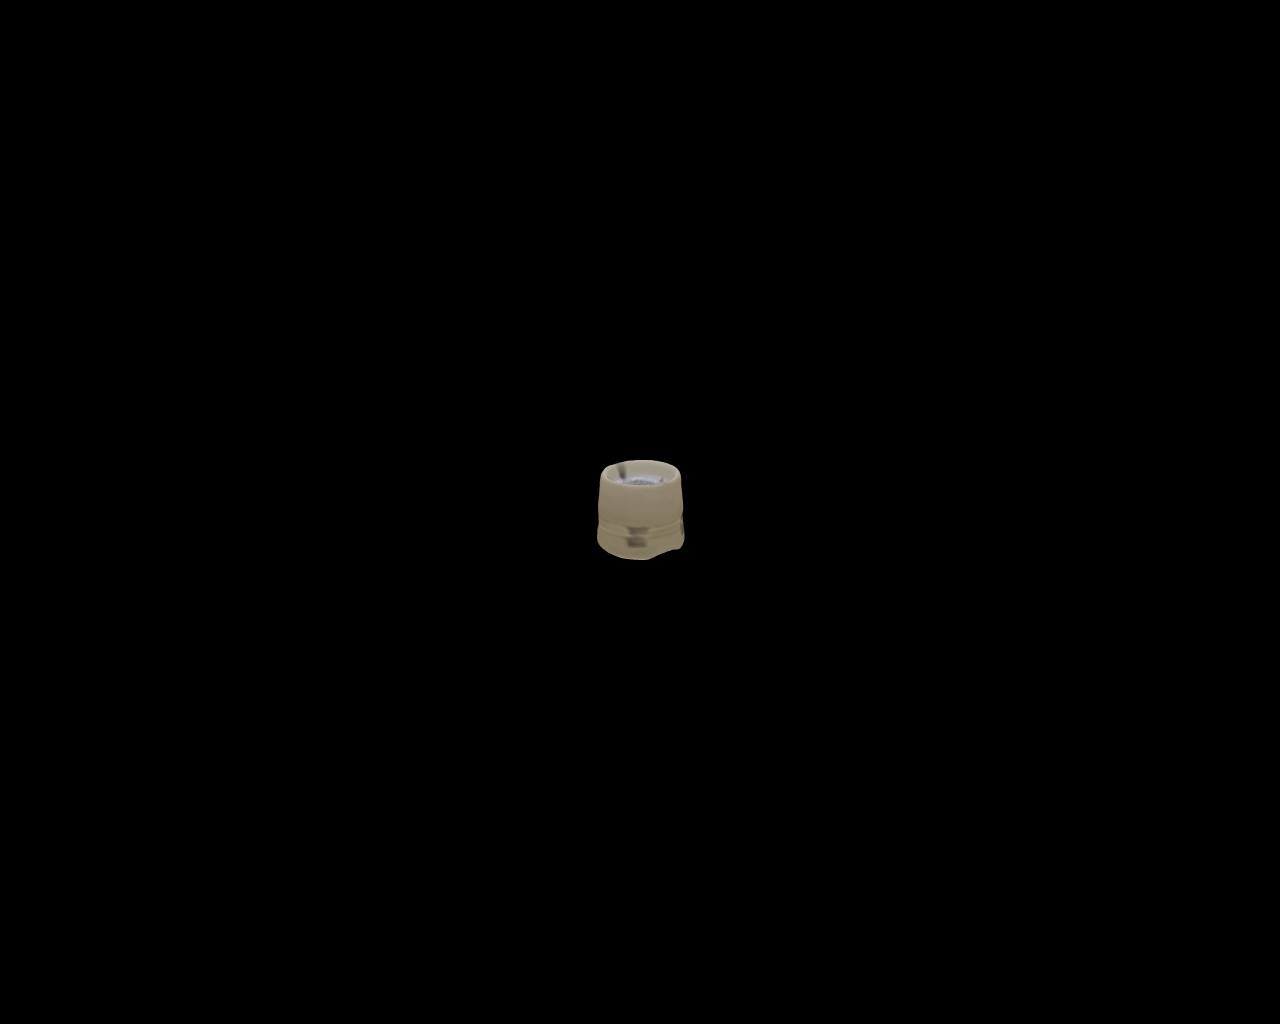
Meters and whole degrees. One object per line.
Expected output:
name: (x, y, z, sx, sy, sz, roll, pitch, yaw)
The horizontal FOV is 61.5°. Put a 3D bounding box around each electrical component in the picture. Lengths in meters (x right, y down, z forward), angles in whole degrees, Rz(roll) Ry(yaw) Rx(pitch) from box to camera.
electrical component: (0.001, -0.003, 0.650, 0.055, 0.047, 0.055, 0, 23, 0)
